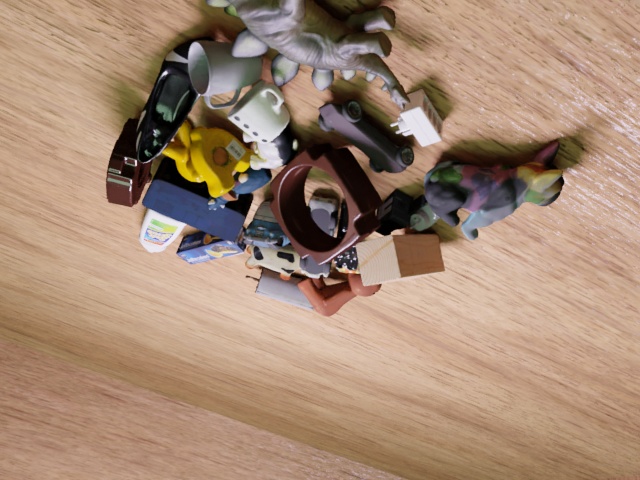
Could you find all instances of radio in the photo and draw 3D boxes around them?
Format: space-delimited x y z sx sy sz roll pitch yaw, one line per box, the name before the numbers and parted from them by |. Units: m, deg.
radio | -0.276 -0.089 1.224 0.229 0.073 0.131 22 144 -16

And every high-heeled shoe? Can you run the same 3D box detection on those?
high-heeled shoe | -0.259 -0.238 0.935 0.086 0.145 0.249 27 145 -20

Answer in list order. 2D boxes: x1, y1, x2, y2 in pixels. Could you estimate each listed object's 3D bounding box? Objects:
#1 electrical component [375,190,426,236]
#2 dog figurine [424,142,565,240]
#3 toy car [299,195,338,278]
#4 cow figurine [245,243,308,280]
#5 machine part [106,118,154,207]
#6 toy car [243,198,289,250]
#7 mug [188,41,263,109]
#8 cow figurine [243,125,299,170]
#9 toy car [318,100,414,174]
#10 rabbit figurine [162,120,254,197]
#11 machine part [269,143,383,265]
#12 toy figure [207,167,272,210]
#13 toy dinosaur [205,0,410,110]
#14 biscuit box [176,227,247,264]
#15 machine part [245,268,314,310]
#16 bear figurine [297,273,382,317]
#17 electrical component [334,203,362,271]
electrical component | 0.163 -0.061 1.108 0.048 0.075 0.119 25 149 -18
dog figurine | 0.322 -0.106 0.965 0.191 0.108 0.219 33 137 -22
toy car | -0.002 -0.004 1.206 0.074 0.056 0.201 9 118 4
cow figurine | -0.073 0.036 1.305 0.195 0.085 0.127 19 140 -15
machine part | -0.377 -0.153 1.083 0.056 0.179 0.179 16 146 -8
toy car | -0.106 -0.042 1.198 0.109 0.161 0.102 10 103 19
mug | -0.149 -0.270 0.875 0.081 0.107 0.109 36 134 46
cow figurine | -0.091 -0.202 0.998 0.098 0.068 0.167 4 148 6
toy car | 0.084 -0.188 0.971 0.202 0.053 0.089 35 161 -27
rabbit figurine | -0.245 -0.159 1.079 0.162 0.122 0.173 35 159 -26
machine part | 0.009 -0.070 1.048 0.201 0.087 0.201 -38 82 41
toy figure | -0.175 -0.113 1.132 0.154 0.058 0.064 -26 141 13
toy dinosaur | -0.056 -0.328 0.776 0.471 0.105 0.198 34 145 -20
biscuit box | -0.276 0.011 1.375 0.203 0.063 0.059 -14 137 34
machine part | -0.088 0.135 1.478 0.243 0.079 0.079 16 146 -5
bear figurine | 0.062 0.110 1.375 0.196 0.120 0.132 -35 82 19
electrical component | 0.065 -0.013 1.175 0.058 0.115 0.134 6 145 2
